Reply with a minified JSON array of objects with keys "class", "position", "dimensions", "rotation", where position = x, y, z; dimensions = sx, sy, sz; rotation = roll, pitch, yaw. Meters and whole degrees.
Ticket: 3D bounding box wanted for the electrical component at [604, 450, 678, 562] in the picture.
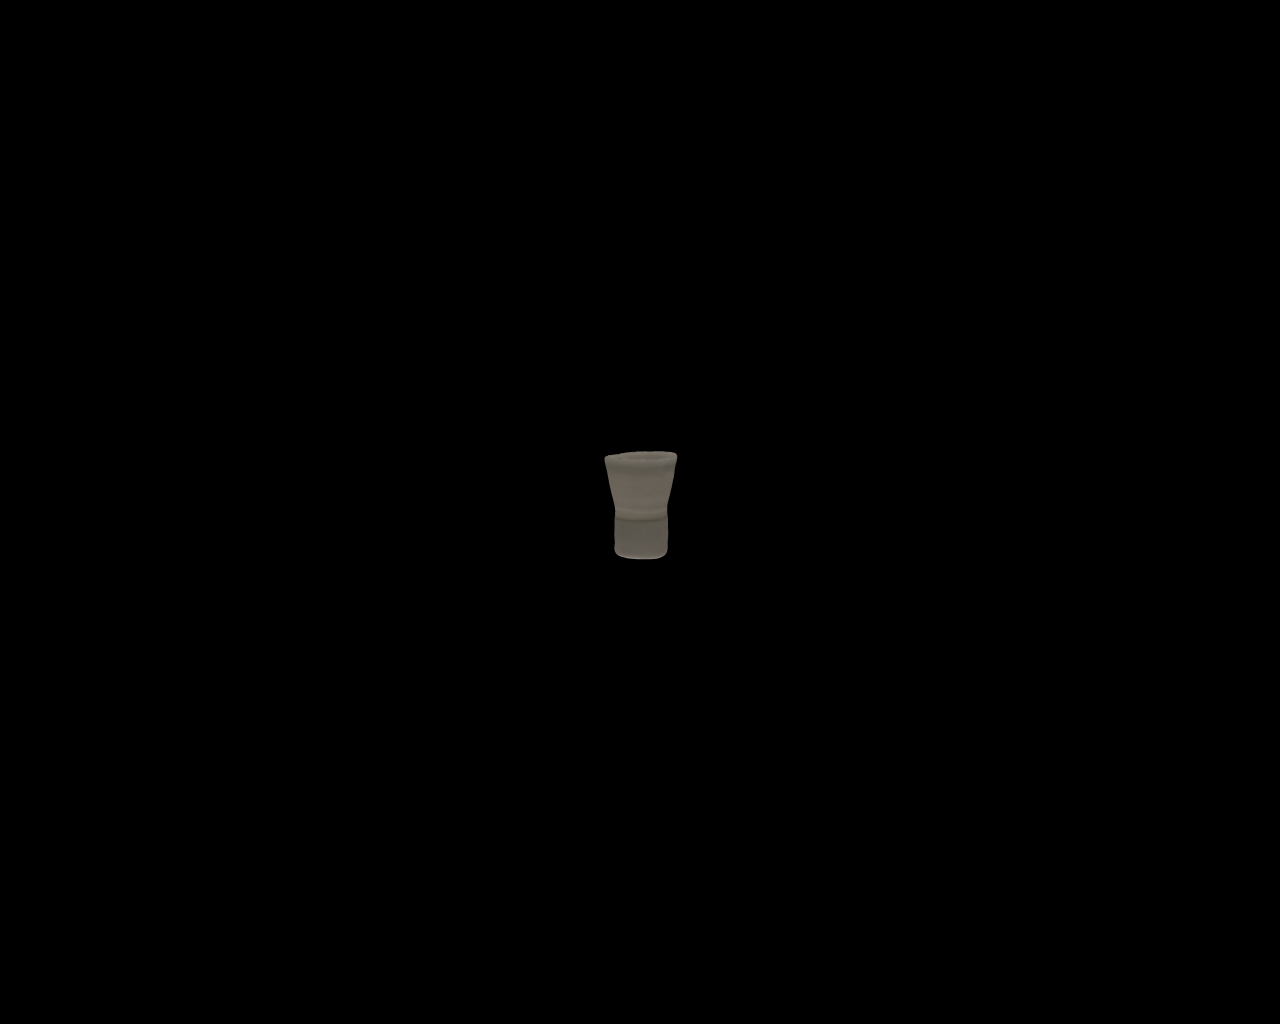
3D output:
[{"class":"electrical component","position":[0.001,-0.003,0.650],"dimensions":[0.044,0.065,0.044],"rotation":[0,10,0]}]
